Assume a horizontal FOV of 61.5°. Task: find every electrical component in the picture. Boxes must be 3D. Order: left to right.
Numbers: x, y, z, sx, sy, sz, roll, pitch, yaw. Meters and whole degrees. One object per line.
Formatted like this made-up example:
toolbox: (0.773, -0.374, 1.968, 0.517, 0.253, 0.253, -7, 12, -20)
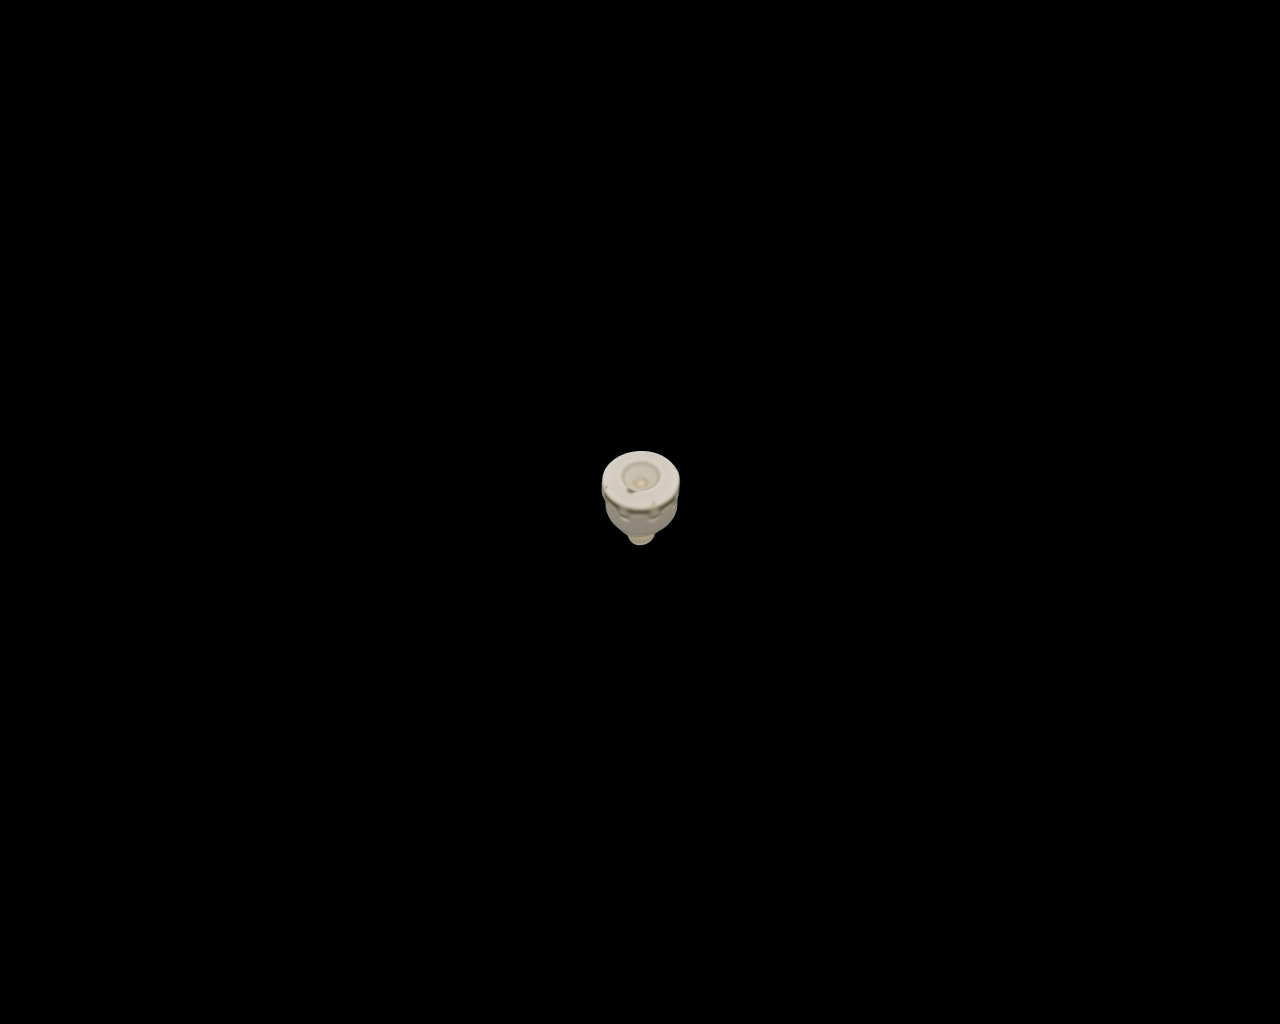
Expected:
electrical component: (0.001, -0.003, 0.650, 0.048, 0.048, 0.062, 0, -39, 0)
